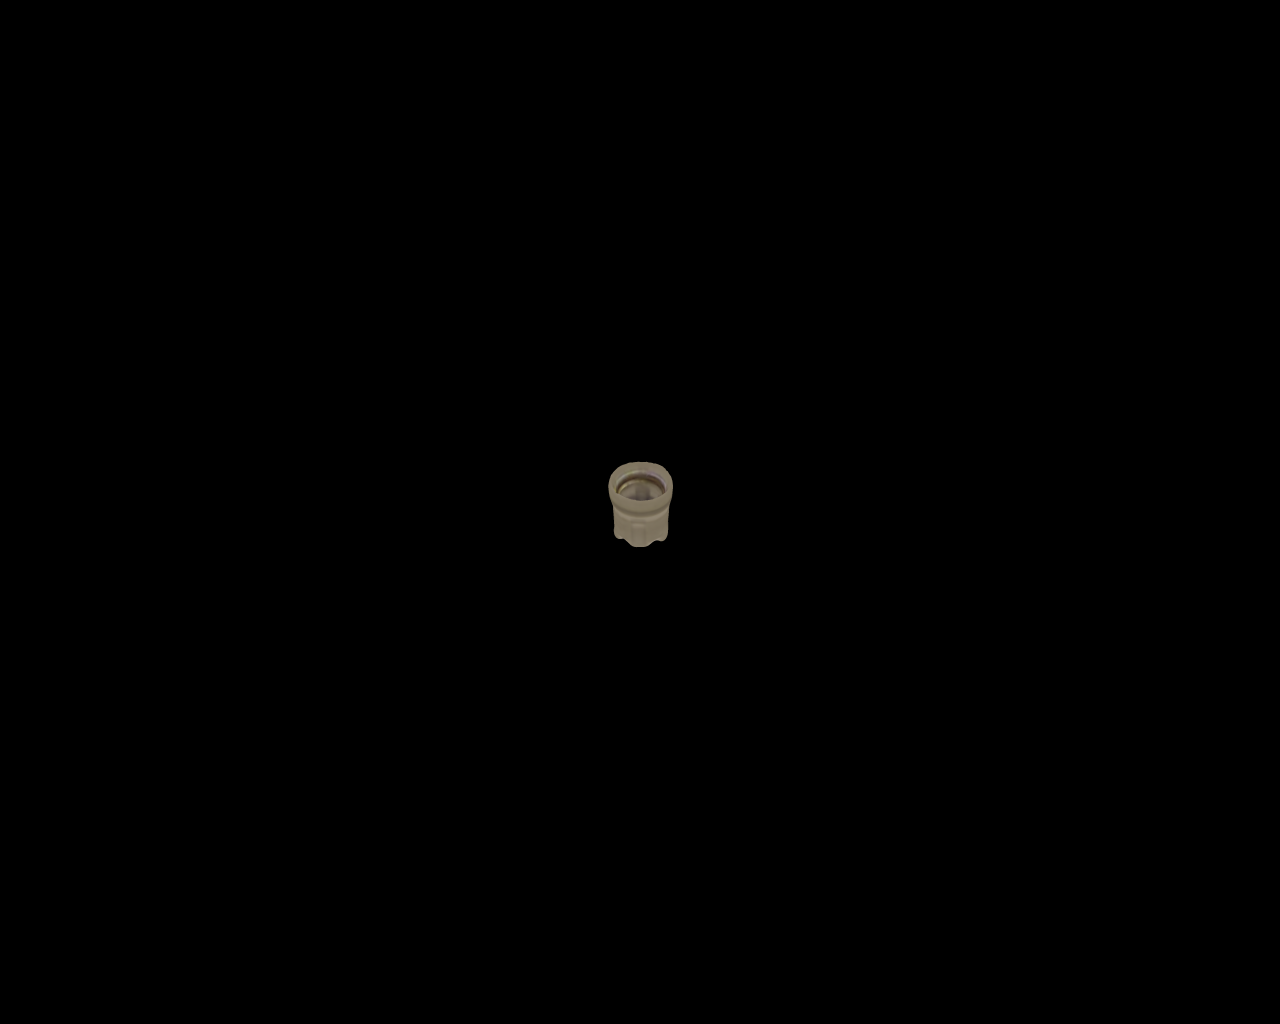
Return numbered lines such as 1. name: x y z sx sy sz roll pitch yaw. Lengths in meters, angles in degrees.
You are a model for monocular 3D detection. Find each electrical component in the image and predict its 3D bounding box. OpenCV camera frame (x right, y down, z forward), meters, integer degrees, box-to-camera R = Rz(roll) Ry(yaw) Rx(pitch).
1. electrical component: 0.001 -0.003 0.650 0.040 0.046 0.040 0 43 0
